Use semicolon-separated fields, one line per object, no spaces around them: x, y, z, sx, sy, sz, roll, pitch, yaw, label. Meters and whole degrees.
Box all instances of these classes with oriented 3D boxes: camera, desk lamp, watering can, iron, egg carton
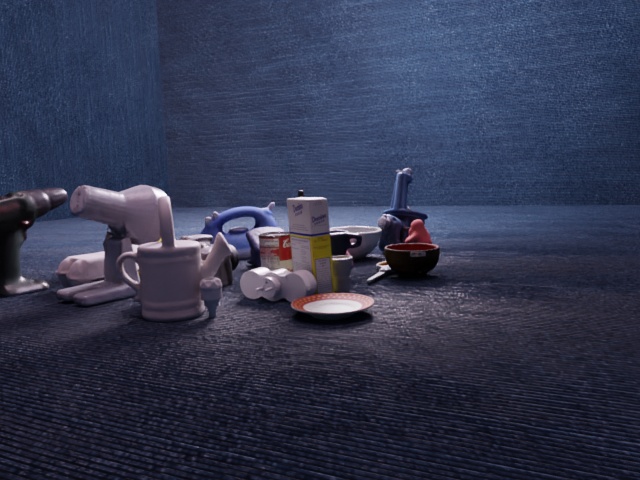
-0.228;0.037;1.202;0.142;0.101;0.137;4;9;40;camera
-0.389;0.000;1.093;0.117;0.213;0.204;3;9;35;desk lamp
-0.234;0.025;0.925;0.173;0.194;0.100;-7;9;-33;watering can
-0.223;-0.023;1.521;0.259;0.141;0.118;-6;8;-28;iron
-0.455;0.064;1.180;0.107;0.069;0.151;4;9;40;egg carton

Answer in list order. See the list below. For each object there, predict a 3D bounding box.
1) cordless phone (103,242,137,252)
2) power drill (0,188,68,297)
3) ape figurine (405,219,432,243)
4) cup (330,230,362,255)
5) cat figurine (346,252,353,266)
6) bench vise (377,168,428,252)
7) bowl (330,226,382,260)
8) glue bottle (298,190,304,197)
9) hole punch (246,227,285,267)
-0.478;-0.021;1.400;0.094;0.185;0.147;-4;7;-11;cordless phone
-0.615;0.002;1.164;0.075;0.208;0.230;3;9;35;power drill
0.248;-0.006;1.444;0.078;0.092;0.076;-5;8;-22;ape figurine
0.034;0.028;1.220;0.117;0.095;0.092;0;8;17;cup
0.012;0.005;1.322;0.127;0.118;0.067;4;9;40;cat figurine
0.223;-0.080;1.528;0.121;0.220;0.208;0;7;15;bench vise
0.074;0.010;1.437;0.167;0.075;0.167;-2;7;1;bowl
-0.049;-0.045;1.517;0.078;0.173;0.037;-2;7;0;glue bottle
-0.114;0.017;1.372;0.109;0.091;0.100;-6;8;-28;hole punch
